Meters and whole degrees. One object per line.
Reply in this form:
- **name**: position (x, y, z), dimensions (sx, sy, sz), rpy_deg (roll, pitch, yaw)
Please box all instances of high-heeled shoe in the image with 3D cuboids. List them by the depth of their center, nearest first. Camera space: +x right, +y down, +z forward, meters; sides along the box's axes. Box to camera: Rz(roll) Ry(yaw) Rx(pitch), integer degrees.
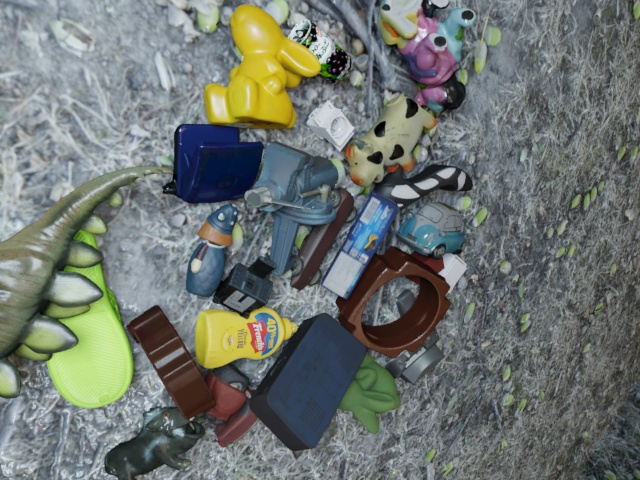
- **high-heeled shoe**: position (0.216, -0.090, 1.096), dimensions (0.248, 0.086, 0.145), rpy_deg (16, 94, -32)

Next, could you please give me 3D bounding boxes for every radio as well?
- **radio**: position (-0.019, 0.251, 0.983), dimensions (0.131, 0.073, 0.229), rpy_deg (45, 49, -11)

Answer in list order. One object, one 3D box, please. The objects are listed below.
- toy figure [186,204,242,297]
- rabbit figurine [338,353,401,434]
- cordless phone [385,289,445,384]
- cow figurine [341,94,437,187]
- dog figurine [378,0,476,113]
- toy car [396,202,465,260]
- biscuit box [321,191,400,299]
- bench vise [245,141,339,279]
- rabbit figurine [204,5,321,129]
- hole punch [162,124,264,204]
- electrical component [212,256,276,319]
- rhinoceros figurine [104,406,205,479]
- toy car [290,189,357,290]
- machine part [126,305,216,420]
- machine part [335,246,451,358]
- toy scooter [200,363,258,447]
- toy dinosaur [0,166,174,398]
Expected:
- **toy figure**: position (-0.172, 0.013, 0.854), dimensions (0.058, 0.064, 0.154), rpy_deg (17, 93, -3)
- **rabbit figurine**: position (0.077, 0.322, 1.104), dimensions (0.170, 0.159, 0.121), rpy_deg (13, 109, -47)
- **cordless phone**: position (0.194, 0.217, 1.220), dimensions (0.146, 0.089, 0.184), rpy_deg (-34, 114, -22)
- **cow figurine**: position (0.117, -0.180, 0.978), dimensions (0.127, 0.086, 0.195), rpy_deg (39, 75, -27)
- **dog figurine**: position (0.186, -0.326, 0.974), dimensions (0.108, 0.192, 0.219), rpy_deg (-49, 164, -15)
- **toy car**: position (0.246, -0.026, 1.124), dimensions (0.161, 0.109, 0.102), rpy_deg (-3, 119, -41)
- **biscuit box**: position (0.075, 0.008, 1.009), dimensions (0.059, 0.063, 0.202), rpy_deg (30, 100, 1)
- **bench vise**: position (-0.048, -0.036, 0.864), dimensions (0.224, 0.129, 0.240), rpy_deg (-48, 154, -63)
- **rabbit figurine**: position (-0.081, -0.252, 0.784), dimensions (0.162, 0.122, 0.173), rpy_deg (-6, 92, -29)
- **hole punch**: position (-0.153, -0.108, 0.803), dimensions (0.142, 0.092, 0.115), rpy_deg (-10, 118, -39)
- **electrical component**: position (-0.116, 0.076, 0.875), dimensions (0.075, 0.119, 0.048), rpy_deg (33, 47, -21)
- **rhinoceros figurine**: position (-0.262, 0.326, 0.886), dimensions (0.190, 0.073, 0.112), rpy_deg (-36, 102, 0)
- **toy car**: position (-0.002, -0.003, 0.983), dimensions (0.202, 0.053, 0.089), rpy_deg (-60, 152, 0)
- **machine part**: position (-0.225, 0.187, 0.813), dimensions (0.056, 0.180, 0.179), rpy_deg (-32, 124, -21)
- **machine part**: position (0.148, 0.127, 1.096), dimensions (0.201, 0.087, 0.201), rpy_deg (28, 104, -29)
- **toy scooter**: position (-0.162, 0.305, 0.971), dimensions (0.135, 0.075, 0.183), rpy_deg (-51, 135, -8)
- **toy dinosaur**: position (-0.379, 0.060, 0.650), dimensions (0.198, 0.105, 0.471), rpy_deg (39, 90, -25)
